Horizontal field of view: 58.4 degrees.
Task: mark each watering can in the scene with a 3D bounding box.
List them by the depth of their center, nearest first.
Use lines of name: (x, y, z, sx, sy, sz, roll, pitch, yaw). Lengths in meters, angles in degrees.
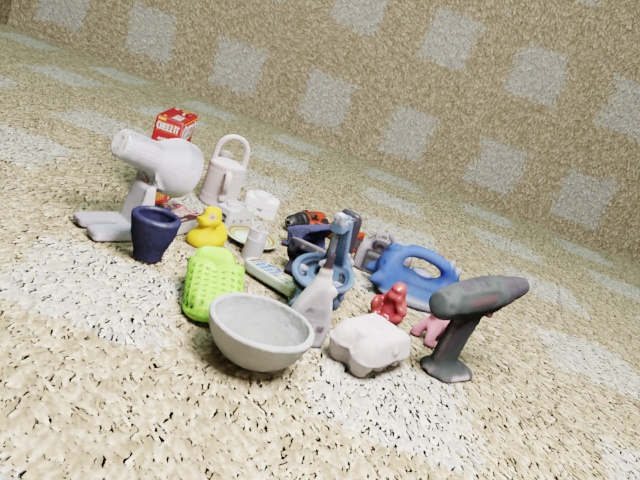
watering can: (-0.249, -0.189, 1.514, 0.101, 0.194, 0.172, 5, 23, -40)

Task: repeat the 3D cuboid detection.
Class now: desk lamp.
desk lamp: (-0.352, -0.110, 1.137, 0.117, 0.213, 0.204, 32, 21, 33)

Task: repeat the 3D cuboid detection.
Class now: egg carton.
egg carton: (0.089, 0.183, 1.000, 0.107, 0.069, 0.151, 32, 21, 33)

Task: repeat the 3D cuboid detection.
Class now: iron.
iron: (0.245, 0.082, 1.351, 0.258, 0.141, 0.118, 18, 18, -9)

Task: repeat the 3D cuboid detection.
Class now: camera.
camera: (0.167, 0.030, 1.485, 0.143, 0.101, 0.137, 21, 18, 1)

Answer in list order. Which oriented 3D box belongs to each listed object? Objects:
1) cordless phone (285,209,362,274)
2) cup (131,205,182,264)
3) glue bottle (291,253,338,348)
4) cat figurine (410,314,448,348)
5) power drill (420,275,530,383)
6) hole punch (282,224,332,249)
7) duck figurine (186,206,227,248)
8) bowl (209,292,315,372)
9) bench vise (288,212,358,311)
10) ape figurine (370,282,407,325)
cordless phone: (0.011, 0.004, 1.250, 0.147, 0.185, 0.094, 24, 18, 12)
cup: (-0.314, -0.010, 1.081, 0.092, 0.095, 0.117, 19, 18, -5)
glue bottle: (-0.005, 0.100, 0.970, 0.078, 0.173, 0.037, 13, 19, -21)
cat figurine: (0.262, 0.155, 1.195, 0.128, 0.118, 0.067, 0, 27, -48)
power drill: (0.276, 0.156, 1.058, 0.230, 0.208, 0.075, 5, 23, -39)
hole punch: (-0.024, -0.013, 1.419, 0.100, 0.091, 0.109, 33, 21, 34)
duck figurine: (-0.237, -0.032, 1.246, 0.077, 0.086, 0.105, 28, 19, 22)
bowl: (-0.097, 0.152, 0.878, 0.167, 0.075, 0.167, 19, 18, -6)
bench vise: (0.016, 0.037, 1.103, 0.121, 0.220, 0.207, 21, 18, 0)
ape figurine: (0.151, 0.129, 1.191, 0.077, 0.092, 0.076, 34, 22, 36)
